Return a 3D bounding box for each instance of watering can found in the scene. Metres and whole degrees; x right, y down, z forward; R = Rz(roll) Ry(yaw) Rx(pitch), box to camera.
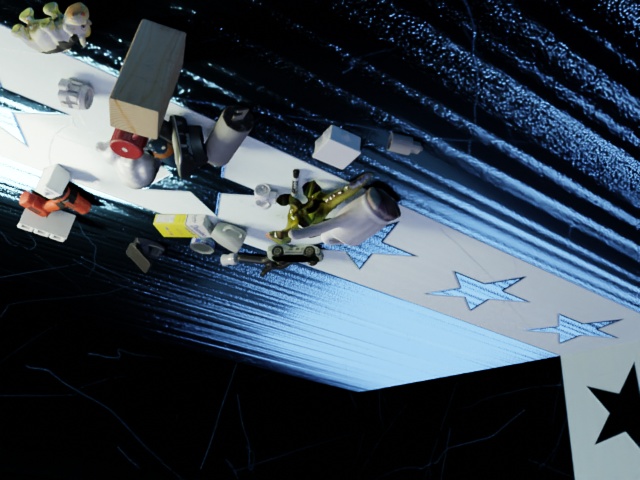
[{"bbox_3d":[0.084,-0.051,1.389,0.221,0.105,0.348,-37,160,27],"label":"watering can"}]

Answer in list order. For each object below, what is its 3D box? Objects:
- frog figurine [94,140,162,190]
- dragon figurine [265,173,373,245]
[{"bbox_3d":[-0.510,-0.203,1.352,0.158,0.123,0.137,16,172,-40],"label":"frog figurine"},{"bbox_3d":[0.005,-0.076,1.513,0.408,0.124,0.241,-21,163,18],"label":"dragon figurine"}]
